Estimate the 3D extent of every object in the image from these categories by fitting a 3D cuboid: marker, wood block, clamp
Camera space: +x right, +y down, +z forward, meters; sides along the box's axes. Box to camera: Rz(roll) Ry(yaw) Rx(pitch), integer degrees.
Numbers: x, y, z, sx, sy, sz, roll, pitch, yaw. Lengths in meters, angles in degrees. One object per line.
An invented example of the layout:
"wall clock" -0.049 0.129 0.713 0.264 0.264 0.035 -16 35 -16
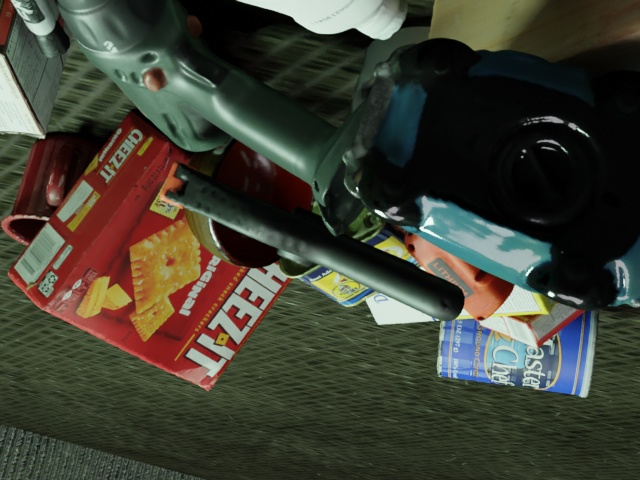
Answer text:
"marker" -0.163 -0.137 0.588 0.020 0.020 0.121 8 159 8
"wood block" 0.158 -0.110 0.537 0.090 0.090 0.207 25 156 -33
"clamp" -0.005 0.001 0.719 0.209 0.036 0.165 23 -179 -14

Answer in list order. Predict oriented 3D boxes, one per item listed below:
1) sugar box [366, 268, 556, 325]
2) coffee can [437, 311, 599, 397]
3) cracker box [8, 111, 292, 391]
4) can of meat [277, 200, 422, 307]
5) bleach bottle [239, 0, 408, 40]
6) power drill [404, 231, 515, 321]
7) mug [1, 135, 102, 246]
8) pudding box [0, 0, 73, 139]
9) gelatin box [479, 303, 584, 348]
"sugar box" 0.110 0.022 0.915 0.177 0.048 0.093 -5 122 41
"coffee can" 0.188 0.089 1.013 0.140 0.103 0.103 7 159 11
"cracker box" -0.124 0.018 0.893 0.072 0.164 0.213 37 180 42
"can of meat" 0.028 0.004 0.857 0.102 0.057 0.083 -30 144 21
"bleach bottle" -0.057 -0.166 0.539 0.250 0.068 0.103 24 156 -37
"power drill" 0.166 -0.001 0.769 0.184 0.057 0.188 46 140 -14
"mug" -0.216 -0.042 0.908 0.093 0.081 0.117 11 159 -2
"pudding box" -0.189 -0.127 0.663 0.039 0.090 0.113 9 159 3
"gelatin box" 0.185 0.053 0.930 0.030 0.073 0.089 62 163 -21
